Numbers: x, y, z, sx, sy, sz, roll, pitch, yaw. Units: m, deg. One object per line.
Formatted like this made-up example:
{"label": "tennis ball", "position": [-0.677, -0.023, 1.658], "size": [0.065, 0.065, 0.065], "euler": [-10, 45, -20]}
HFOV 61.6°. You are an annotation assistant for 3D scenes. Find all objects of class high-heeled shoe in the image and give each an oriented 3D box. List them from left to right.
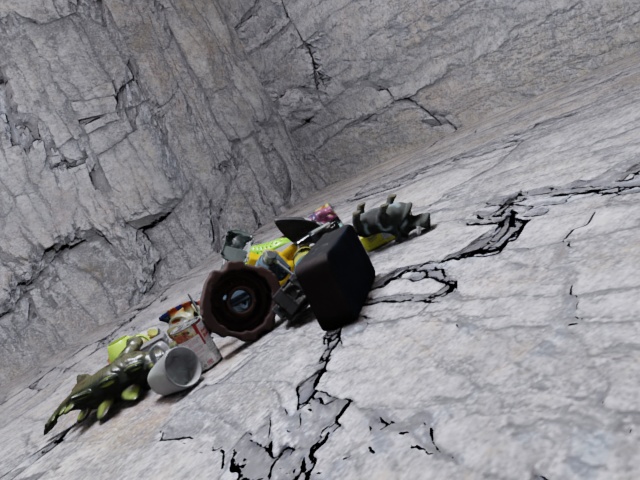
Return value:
{"label": "high-heeled shoe", "position": [-0.040, -0.036, 1.610], "size": [0.086, 0.248, 0.145], "euler": [-58, 27, 12]}

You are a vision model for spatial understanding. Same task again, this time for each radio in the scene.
{"label": "radio", "position": [0.035, 0.062, 1.026], "size": [0.073, 0.131, 0.229], "euler": [-24, 10, 20]}

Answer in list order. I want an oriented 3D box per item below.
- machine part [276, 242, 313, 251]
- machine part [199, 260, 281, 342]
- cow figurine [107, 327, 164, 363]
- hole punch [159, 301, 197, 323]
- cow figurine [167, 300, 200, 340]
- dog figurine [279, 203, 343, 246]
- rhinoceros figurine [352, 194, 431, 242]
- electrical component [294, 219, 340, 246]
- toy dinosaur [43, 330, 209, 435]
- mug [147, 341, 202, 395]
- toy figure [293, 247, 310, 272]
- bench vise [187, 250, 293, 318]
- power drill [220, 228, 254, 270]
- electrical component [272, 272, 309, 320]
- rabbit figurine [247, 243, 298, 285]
{"label": "machine part", "position": [-0.124, 0.064, 1.690], "size": [0.243, 0.079, 0.079], "euler": [-28, 9, 12]}
{"label": "machine part", "position": [-0.171, 0.129, 1.145], "size": [0.179, 0.179, 0.056], "euler": [-32, 6, -22]}
{"label": "cow figurine", "position": [-0.544, 0.315, 1.592], "size": [0.167, 0.068, 0.098], "euler": [-26, 3, -8]}
{"label": "hole punch", "position": [-0.387, 0.226, 1.548], "size": [0.142, 0.092, 0.116], "euler": [-32, 2, 7]}
{"label": "cow figurine", "position": [-0.331, 0.222, 1.366], "size": [0.085, 0.127, 0.195], "euler": [-27, -5, 7]}
{"label": "dog figurine", "position": [-0.031, -0.029, 1.845], "size": [0.219, 0.108, 0.191], "euler": [-31, 9, 3]}
{"label": "rhinoceros figurine", "position": [0.166, -0.045, 1.281], "size": [0.190, 0.112, 0.073], "euler": [-7, 22, 22]}
{"label": "electrical component", "position": [-0.003, -0.004, 1.347], "size": [0.119, 0.047, 0.075], "euler": [-31, 8, -5]}
{"label": "toy dinosaur", "position": [-0.440, 0.308, 1.223], "size": [0.471, 0.105, 0.199], "euler": [-35, 13, -2]}
{"label": "mug", "position": [-0.306, 0.260, 1.073], "size": [0.107, 0.109, 0.081], "euler": [-38, 4, 37]}
{"label": "toy figure", "position": [-0.025, 0.066, 1.326], "size": [0.082, 0.089, 0.180], "euler": [-24, 7, 4]}
{"label": "bench vise", "position": [-0.179, 0.125, 1.259], "size": [0.240, 0.129, 0.223], "euler": [-28, -13, -42]}
{"label": "power drill", "position": [-0.231, 0.085, 1.404], "size": [0.207, 0.086, 0.232], "euler": [106, 176, -50]}
{"label": "electrical component", "position": [-0.040, 0.103, 1.109], "size": [0.134, 0.058, 0.115], "euler": [-50, -12, 6]}
{"label": "rabbit figurine", "position": [-0.132, 0.066, 1.567], "size": [0.162, 0.121, 0.173], "euler": [-24, 8, -2]}
